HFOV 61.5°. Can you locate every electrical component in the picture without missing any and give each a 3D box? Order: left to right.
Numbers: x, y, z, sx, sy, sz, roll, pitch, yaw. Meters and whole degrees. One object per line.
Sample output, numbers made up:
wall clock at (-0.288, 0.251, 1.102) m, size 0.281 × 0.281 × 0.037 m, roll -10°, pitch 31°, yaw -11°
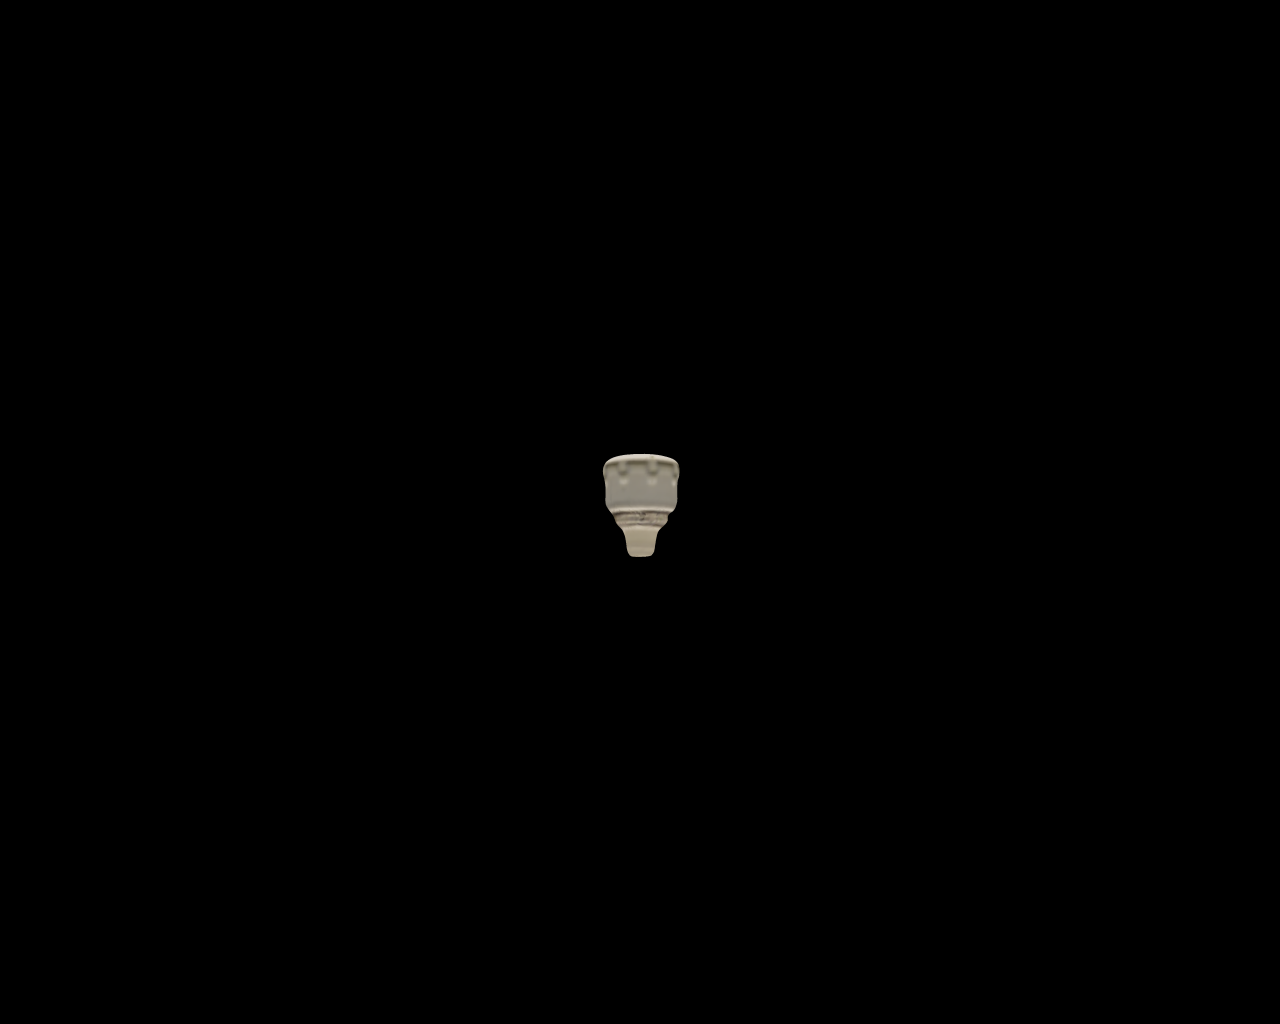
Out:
electrical component at (0.001, -0.003, 0.650) m, size 0.048 × 0.062 × 0.048 m, roll 0°, pitch -7°, yaw 0°
